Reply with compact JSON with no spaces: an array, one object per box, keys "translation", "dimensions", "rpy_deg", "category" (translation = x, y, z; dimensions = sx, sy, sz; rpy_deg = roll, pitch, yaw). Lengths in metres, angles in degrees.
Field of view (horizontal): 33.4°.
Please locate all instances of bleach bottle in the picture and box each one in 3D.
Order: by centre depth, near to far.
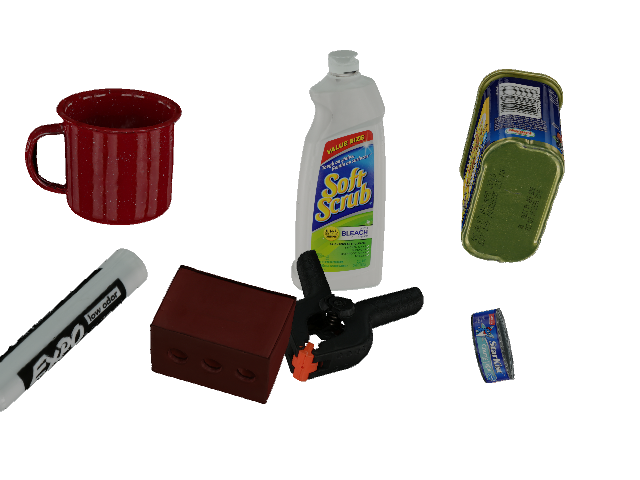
[{"translation":[0.017,-0.072,1.115],"dimensions":[0.102,0.251,0.068],"rpy_deg":[-3,25,-3],"category":"bleach bottle"}]

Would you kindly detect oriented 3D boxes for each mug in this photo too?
[{"translation":[-0.166,-0.063,0.818],"dimensions":[0.117,0.081,0.093],"rpy_deg":[-4,28,-19],"category":"mug"}]

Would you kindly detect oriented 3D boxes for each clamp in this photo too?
[{"translation":[0.005,0.060,0.914],"dimensions":[0.120,0.039,0.171],"rpy_deg":[19,27,22],"category":"clamp"}]

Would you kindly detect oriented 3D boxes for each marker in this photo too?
[{"translation":[-0.117,0.045,0.446],"dimensions":[0.020,0.020,0.121],"rpy_deg":[0,35,40],"category":"marker"}]

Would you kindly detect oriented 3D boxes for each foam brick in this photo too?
[{"translation":[-0.060,0.059,0.666],"dimensions":[0.078,0.051,0.053],"rpy_deg":[15,-42,6],"category":"foam brick"}]

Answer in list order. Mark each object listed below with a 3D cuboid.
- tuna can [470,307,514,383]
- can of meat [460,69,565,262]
[{"translation":[0.203,0.124,1.257],"dimensions":[0.034,0.086,0.086],"rpy_deg":[-12,-3,14],"category":"tuna can"},{"translation":[0.126,-0.048,0.707],"dimensions":[0.057,0.102,0.084],"rpy_deg":[10,40,2],"category":"can of meat"}]
